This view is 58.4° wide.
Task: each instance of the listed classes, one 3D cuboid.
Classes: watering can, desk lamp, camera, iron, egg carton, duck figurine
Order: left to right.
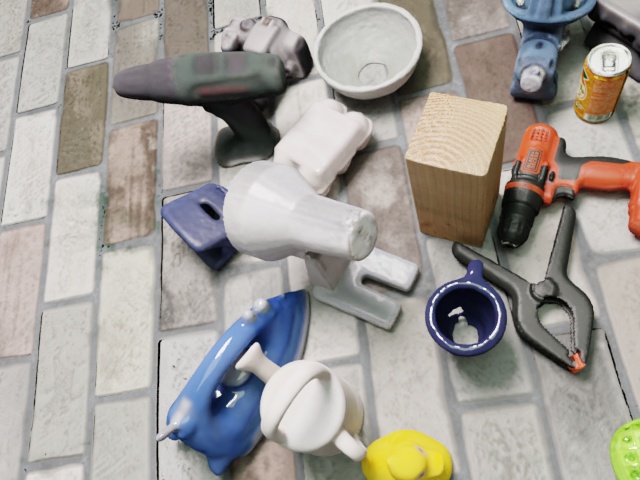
[{"bbox_3d":[-0.103,0.152,0.714,0.118,0.142,0.258,26,77,23],"label":"iron"},{"bbox_3d":[-0.104,-0.284,0.919,0.142,0.101,0.137,20,74,21],"label":"camera"},{"bbox_3d":[-0.023,0.186,0.649,0.172,0.194,0.101,13,72,19],"label":"watering can"},{"bbox_3d":[0.003,-0.137,0.848,0.107,0.069,0.150,33,79,24],"label":"egg carton"},{"bbox_3d":[0.006,0.003,0.708,0.202,0.214,0.118,21,74,21],"label":"desk lamp"},{"bbox_3d":[0.096,0.254,0.651,0.104,0.086,0.077,-4,67,13],"label":"duck figurine"}]

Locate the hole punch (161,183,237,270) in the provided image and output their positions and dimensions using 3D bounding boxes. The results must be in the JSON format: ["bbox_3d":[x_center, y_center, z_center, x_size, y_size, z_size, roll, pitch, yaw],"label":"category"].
[{"bbox_3d":[-0.160,-0.030,0.833,0.101,0.091,0.108,-45,64,-6],"label":"hole punch"}]

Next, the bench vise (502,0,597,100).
[{"bbox_3d":[0.310,-0.304,0.755,0.121,0.220,0.207,-6,66,12],"label":"bench vise"}]

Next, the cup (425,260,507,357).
[{"bbox_3d":[0.178,0.090,0.693,0.091,0.095,0.118,9,71,18],"label":"cup"}]

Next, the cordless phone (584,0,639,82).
[{"bbox_3d":[0.431,-0.314,0.747,0.094,0.185,0.147,-43,64,-5],"label":"cordless phone"}]

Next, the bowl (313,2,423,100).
[{"bbox_3d":[0.078,-0.278,0.884,0.167,0.075,0.167,-5,67,12],"label":"bowl"}]

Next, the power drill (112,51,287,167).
[{"bbox_3d":[-0.149,-0.192,0.832,0.229,0.209,0.075,-11,66,10],"label":"power drill"}]
